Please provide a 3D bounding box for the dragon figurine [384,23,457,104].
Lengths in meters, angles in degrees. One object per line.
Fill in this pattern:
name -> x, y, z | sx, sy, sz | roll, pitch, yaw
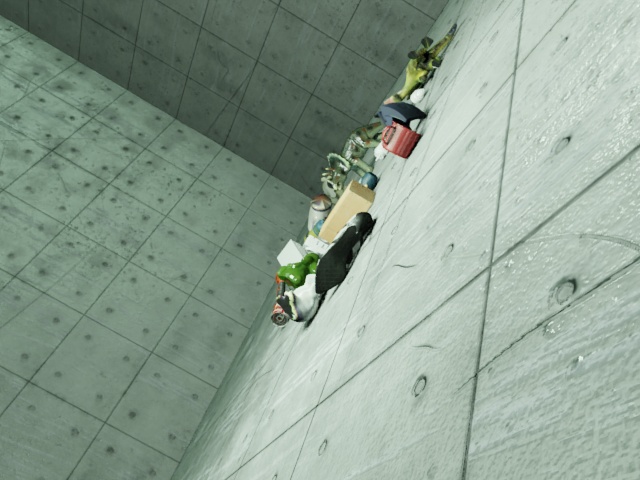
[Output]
dragon figurine -> 0.399, -0.669, 2.050 | 0.415, 0.122, 0.239 | -46, -6, -20

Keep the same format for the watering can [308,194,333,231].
watering can -> 0.008, -0.126, 2.508 | 0.355, 0.104, 0.219 | -66, -14, -58

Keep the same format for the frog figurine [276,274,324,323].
frog figurine -> -0.030, 0.170, 1.526 | 0.161, 0.124, 0.134 | -21, -27, -30
